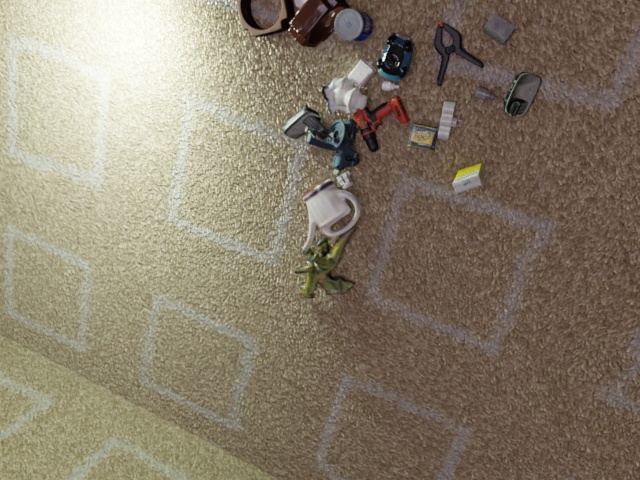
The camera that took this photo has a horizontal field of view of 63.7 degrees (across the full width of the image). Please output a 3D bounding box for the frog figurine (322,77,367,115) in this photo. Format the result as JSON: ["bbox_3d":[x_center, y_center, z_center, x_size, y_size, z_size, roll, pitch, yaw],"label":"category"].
[{"bbox_3d":[0.103,-0.532,1.898,0.159,0.135,0.125,2,22,26],"label":"frog figurine"}]

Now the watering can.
[{"bbox_3d":[0.006,-0.105,2.083,0.343,0.225,0.105,-32,-2,31],"label":"watering can"}]

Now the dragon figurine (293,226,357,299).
[{"bbox_3d":[0.049,0.125,2.169,0.406,0.240,0.125,-31,22,25],"label":"dragon figurine"}]
